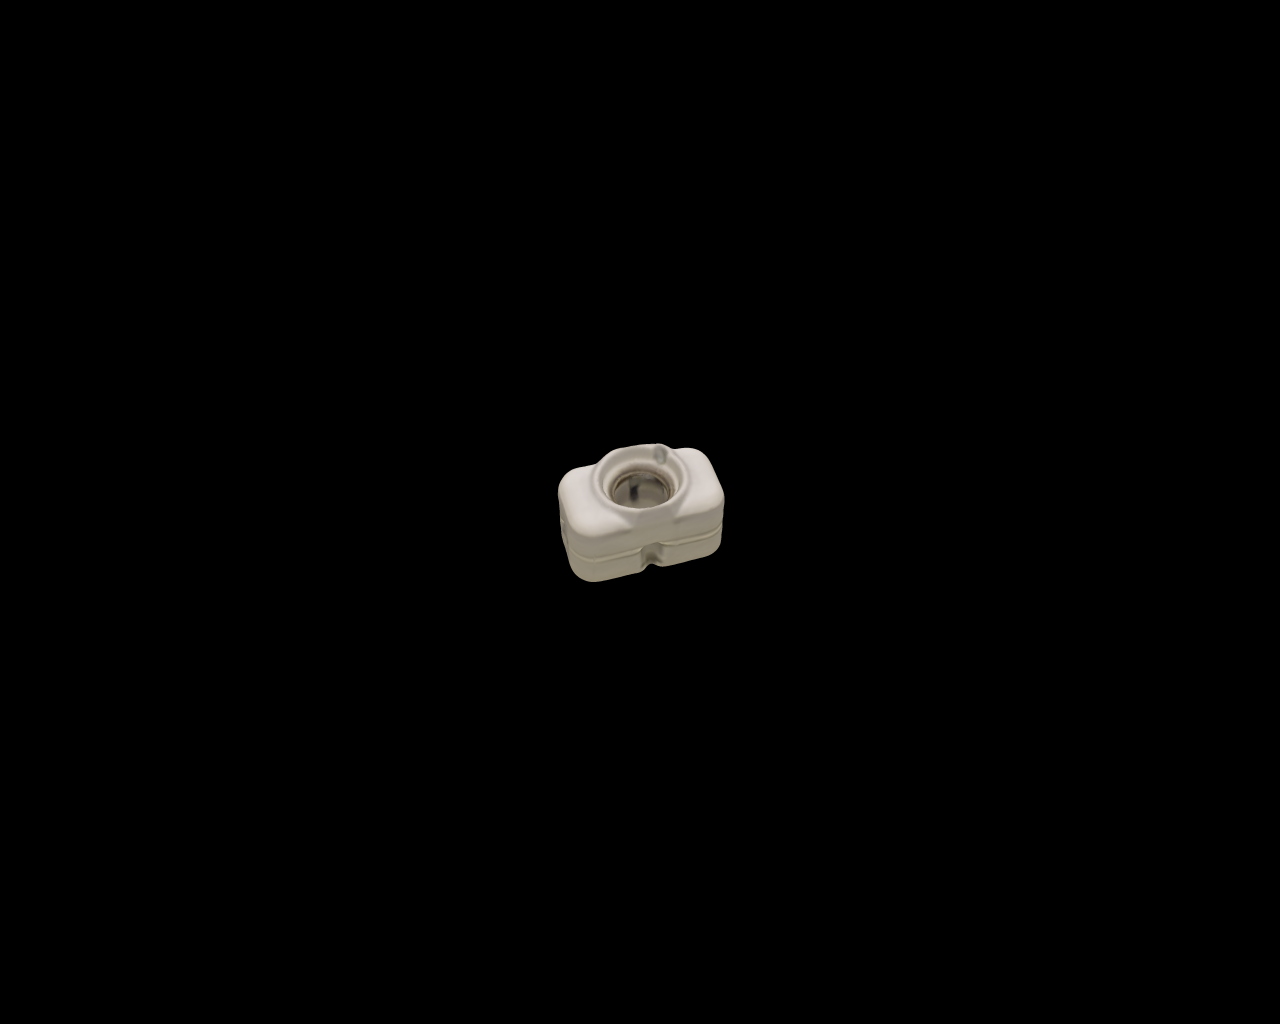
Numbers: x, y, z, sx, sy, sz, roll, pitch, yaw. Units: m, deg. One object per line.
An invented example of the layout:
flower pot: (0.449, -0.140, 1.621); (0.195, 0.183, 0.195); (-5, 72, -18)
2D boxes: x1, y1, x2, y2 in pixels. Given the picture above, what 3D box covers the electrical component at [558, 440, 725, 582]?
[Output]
electrical component: (0.001, -0.003, 0.650); (0.095, 0.054, 0.059); (-12, -39, -10)
